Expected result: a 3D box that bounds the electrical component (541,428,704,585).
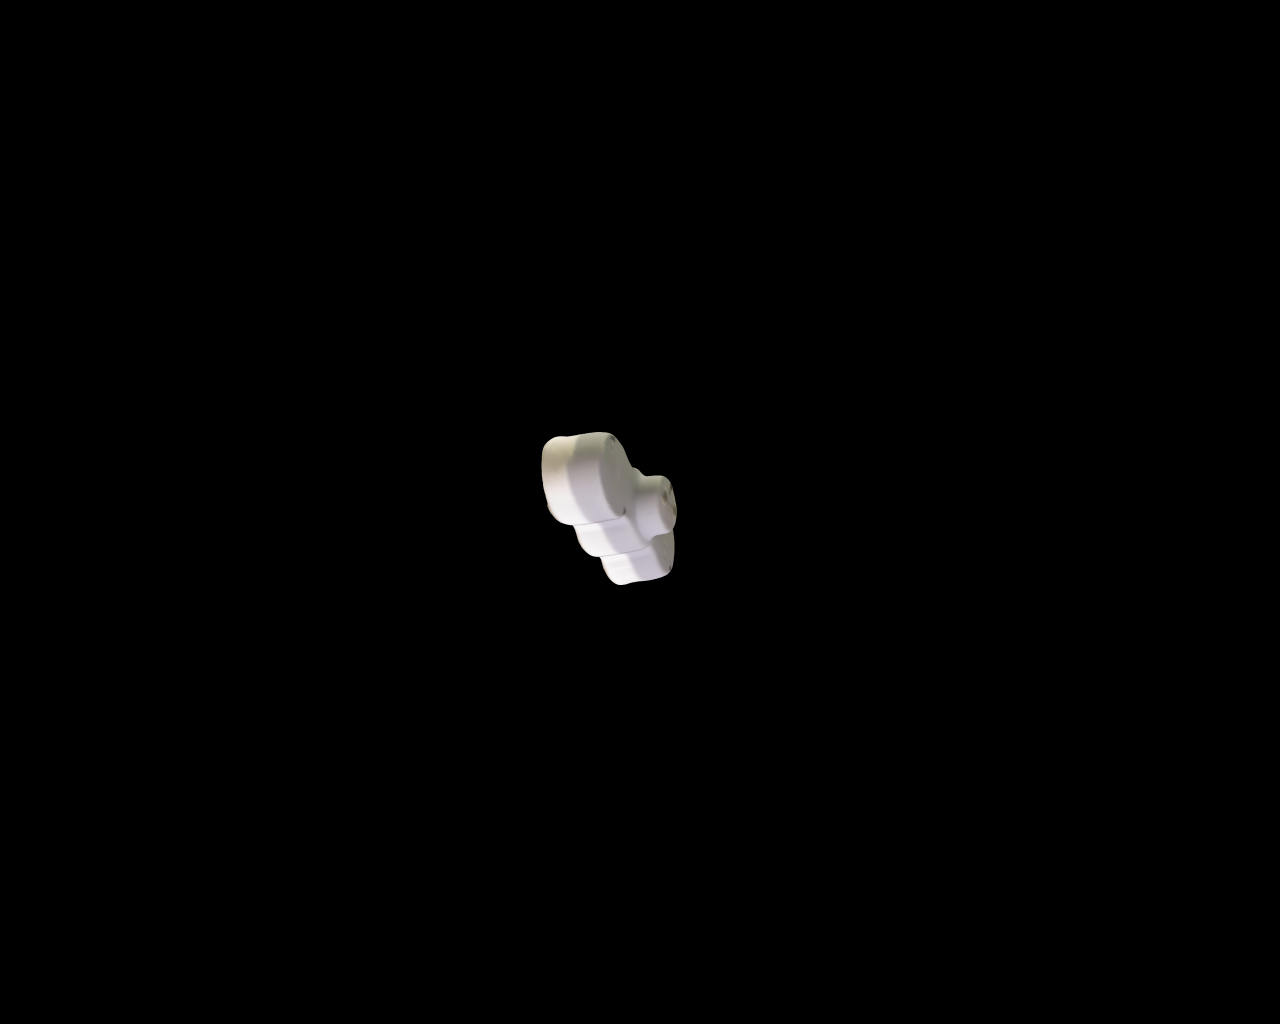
[{"bbox_3d":[0.001,-0.003,0.650,0.074,0.052,0.138,-9,-30,17],"label":"electrical component"}]
